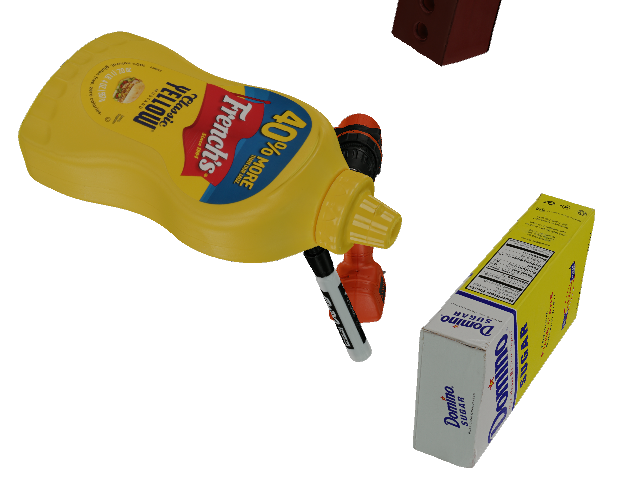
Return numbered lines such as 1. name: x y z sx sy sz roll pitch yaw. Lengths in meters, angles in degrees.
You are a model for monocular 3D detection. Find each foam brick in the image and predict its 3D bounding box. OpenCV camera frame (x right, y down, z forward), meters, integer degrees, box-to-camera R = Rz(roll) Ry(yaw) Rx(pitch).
1. foam brick: 0.090 -0.168 0.732 0.051 0.078 0.053 -25 51 -35

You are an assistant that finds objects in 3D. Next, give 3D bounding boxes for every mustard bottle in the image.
1. mustard bottle: -0.049 -0.039 0.537 0.192 0.096 0.058 23 -36 17

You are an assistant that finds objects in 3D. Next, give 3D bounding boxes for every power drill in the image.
1. power drill: 0.035 -0.019 1.038 0.057 0.188 0.184 2 20 6

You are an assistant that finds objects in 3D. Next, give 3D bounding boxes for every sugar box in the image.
1. sugar box: 0.117 0.051 0.661 0.048 0.093 0.176 17 37 24

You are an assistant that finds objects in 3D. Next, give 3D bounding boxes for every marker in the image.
1. marker: 0.014 0.048 0.835 0.020 0.121 0.020 -15 36 11
